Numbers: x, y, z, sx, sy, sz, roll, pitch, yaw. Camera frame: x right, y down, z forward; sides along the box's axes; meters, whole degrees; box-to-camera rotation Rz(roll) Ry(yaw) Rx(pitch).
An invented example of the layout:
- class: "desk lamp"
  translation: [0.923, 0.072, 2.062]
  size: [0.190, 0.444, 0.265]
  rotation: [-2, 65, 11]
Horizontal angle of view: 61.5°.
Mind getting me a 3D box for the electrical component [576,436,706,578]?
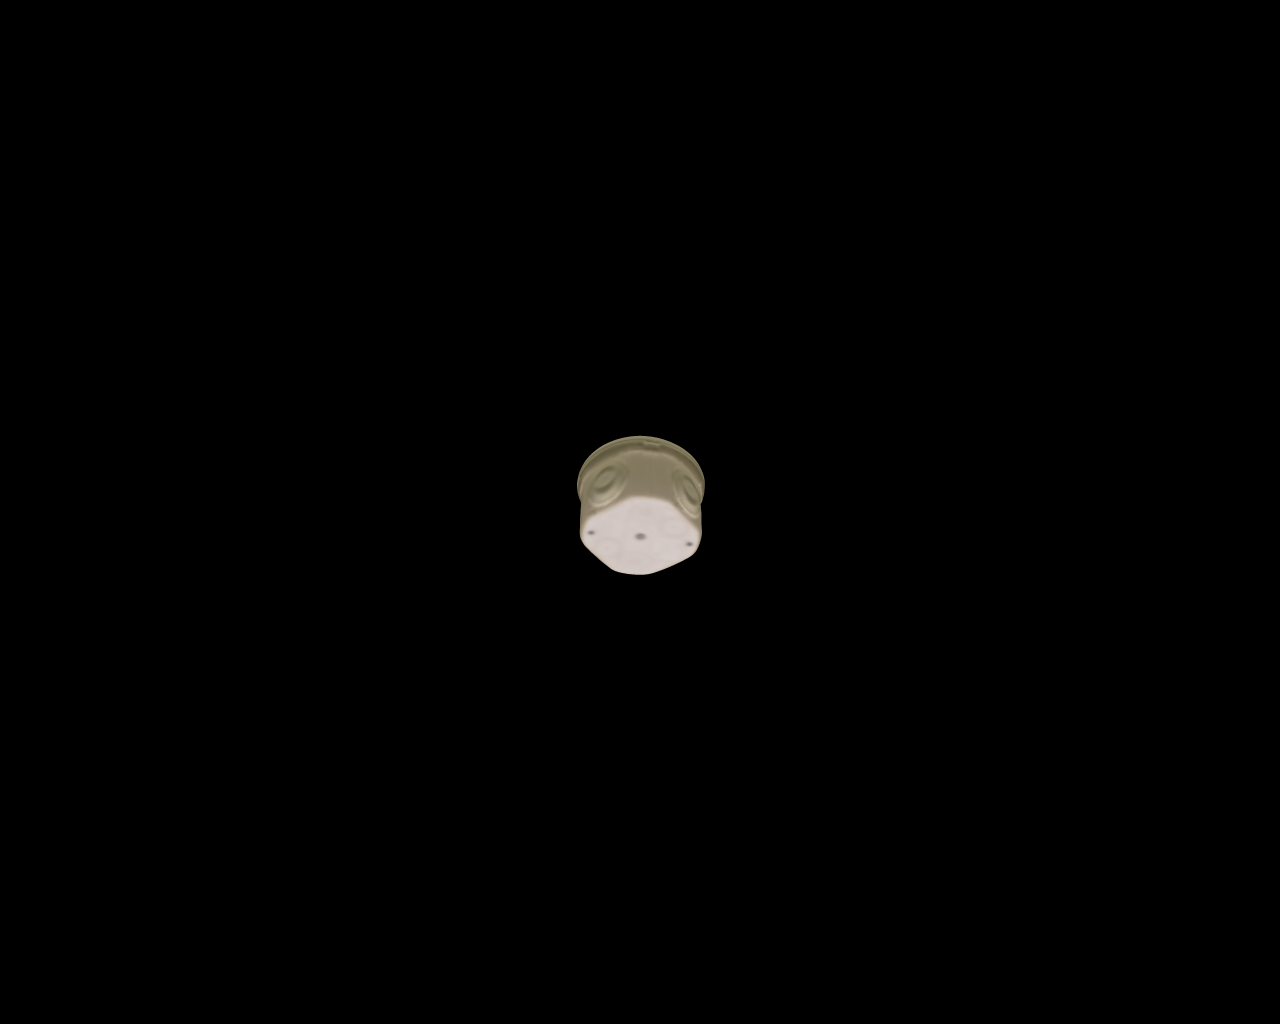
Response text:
- class: "electrical component"
  translation: [0.001, -0.003, 0.650]
  size: [0.080, 0.051, 0.080]
  rotation: [0, -43, 0]
